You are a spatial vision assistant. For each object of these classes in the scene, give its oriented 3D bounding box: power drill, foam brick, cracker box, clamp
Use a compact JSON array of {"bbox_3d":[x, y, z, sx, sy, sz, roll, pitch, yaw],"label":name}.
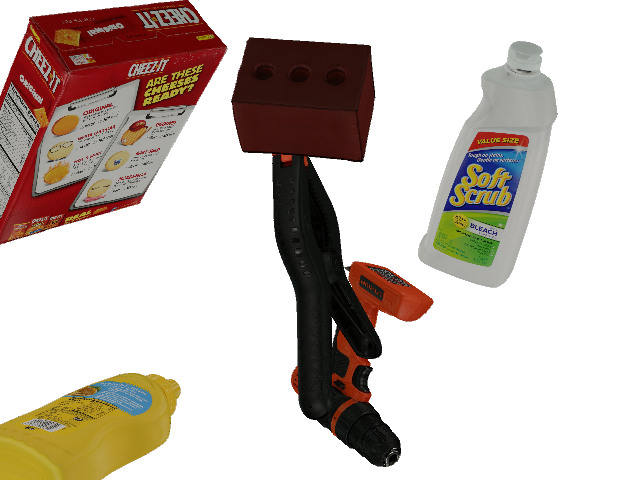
[{"bbox_3d":[0.052,0.131,1.172,0.057,0.188,0.185,13,15,-41],"label":"power drill"},{"bbox_3d":[-0.009,-0.085,0.645,0.078,0.053,0.051,5,-30,11],"label":"foam brick"},{"bbox_3d":[-0.198,-0.103,0.920,0.163,0.072,0.214,-20,-25,-45],"label":"cracker box"},{"bbox_3d":[0.002,0.026,0.872,0.036,0.210,0.164,-12,1,20],"label":"clamp"}]

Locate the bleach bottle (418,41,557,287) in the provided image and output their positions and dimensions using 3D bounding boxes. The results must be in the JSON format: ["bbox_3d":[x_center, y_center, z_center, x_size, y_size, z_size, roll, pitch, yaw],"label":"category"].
[{"bbox_3d":[0.166,-0.077,1.042,0.103,0.251,0.068,21,38,18],"label":"bleach bottle"}]

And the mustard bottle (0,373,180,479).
[{"bbox_3d":[-0.177,0.150,0.856,0.096,0.058,0.191,6,16,30],"label":"mustard bottle"}]
